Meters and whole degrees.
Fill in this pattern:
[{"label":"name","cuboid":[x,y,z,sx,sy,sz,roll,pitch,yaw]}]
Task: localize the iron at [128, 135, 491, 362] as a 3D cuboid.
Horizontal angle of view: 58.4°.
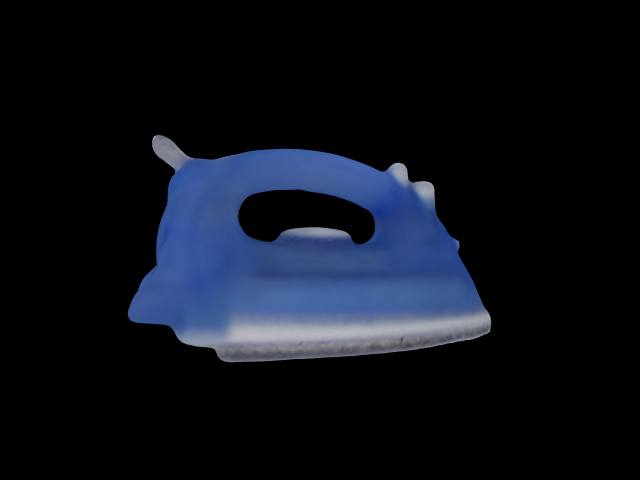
[{"label":"iron","cuboid":[0.004,0.001,0.400,0.259,0.141,0.118,-1,4,-15]}]
